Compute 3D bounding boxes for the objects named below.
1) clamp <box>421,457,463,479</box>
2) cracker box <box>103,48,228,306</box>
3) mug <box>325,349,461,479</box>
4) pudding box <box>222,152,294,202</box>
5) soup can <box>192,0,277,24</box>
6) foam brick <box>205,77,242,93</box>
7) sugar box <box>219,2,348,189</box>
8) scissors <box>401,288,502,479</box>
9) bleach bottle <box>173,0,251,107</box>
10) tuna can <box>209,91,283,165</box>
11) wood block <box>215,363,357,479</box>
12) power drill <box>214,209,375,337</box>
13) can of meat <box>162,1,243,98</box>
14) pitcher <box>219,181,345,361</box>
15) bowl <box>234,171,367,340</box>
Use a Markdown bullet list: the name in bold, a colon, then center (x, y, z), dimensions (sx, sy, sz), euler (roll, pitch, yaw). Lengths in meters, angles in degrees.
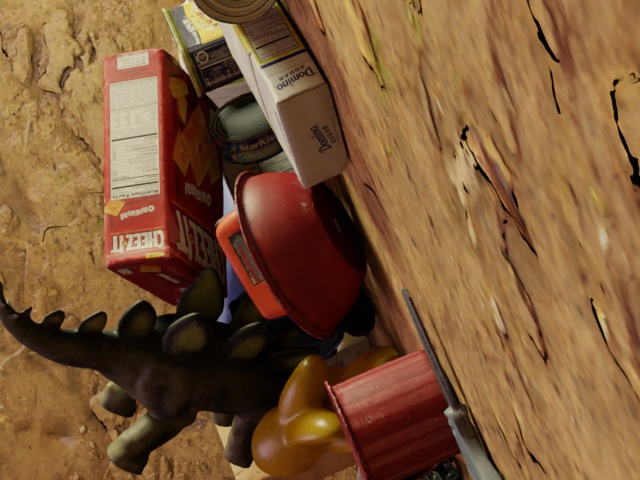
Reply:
- **clamp**: center (0.099, 0.195, 0.929), dimensions (0.171, 0.039, 0.120), euler (65, -175, -51)
- **cracker box**: center (-0.148, -0.058, 1.052), dimensions (0.164, 0.072, 0.214), euler (46, -143, -68)
- **mug**: center (0.061, 0.141, 0.794), dimensions (0.093, 0.081, 0.117), euler (-118, 6, -53)
- **pudding box**: center (-0.066, -0.094, 1.158), dimensions (0.039, 0.090, 0.113), euler (82, 166, -69)
- **soup can**: center (-0.066, -0.191, 0.746), dimensions (0.102, 0.068, 0.068), euler (-123, 11, -67)
- **foam brick**: center (-0.098, -0.196, 1.101), dimensions (0.053, 0.078, 0.051), euler (82, 163, -76)
- **sugar box**: center (-0.033, -0.131, 0.821), dimensions (0.176, 0.048, 0.093), euler (60, 172, 40)
- **scissors**: center (0.100, 0.132, 0.705), dimensions (0.096, 0.016, 0.202), euler (-134, 21, -75)
- **bleach bottle**: center (-0.105, -0.186, 1.242), dimensions (0.068, 0.102, 0.251), euler (-107, 4, -56)
- **tuna can**: center (-0.066, -0.113, 1.069), dimensions (0.086, 0.086, 0.033), euler (-117, 4, -52)
- **wood block**: center (-0.004, 0.221, 1.236), dimensions (0.090, 0.206, 0.091), euler (73, 173, -62)
- **power drill**: center (-0.019, 0.024, 1.030), dimensions (0.184, 0.057, 0.187), euler (58, -164, 4)
- **can of meat**: center (-0.094, -0.192, 1.007), dimensions (0.102, 0.084, 0.057), euler (-116, 5, -45)
- **pitcher**: center (-0.055, 0.023, 1.204), dimensions (0.149, 0.145, 0.243), euler (105, 157, -52)
- **bowl**: center (-0.006, 0.001, 0.909), dimensions (0.162, 0.055, 0.162), euler (52, -160, -28)
